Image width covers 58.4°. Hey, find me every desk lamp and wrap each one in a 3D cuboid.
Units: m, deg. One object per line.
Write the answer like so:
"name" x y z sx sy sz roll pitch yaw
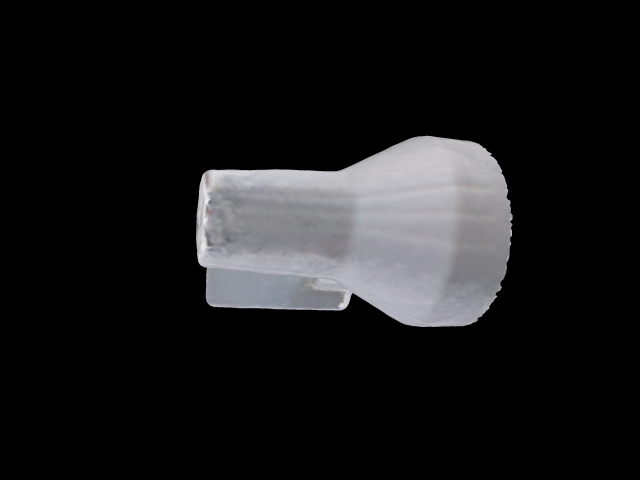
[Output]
"desk lamp" 0.004 0.001 0.400 0.203 0.213 0.118 0 81 0
